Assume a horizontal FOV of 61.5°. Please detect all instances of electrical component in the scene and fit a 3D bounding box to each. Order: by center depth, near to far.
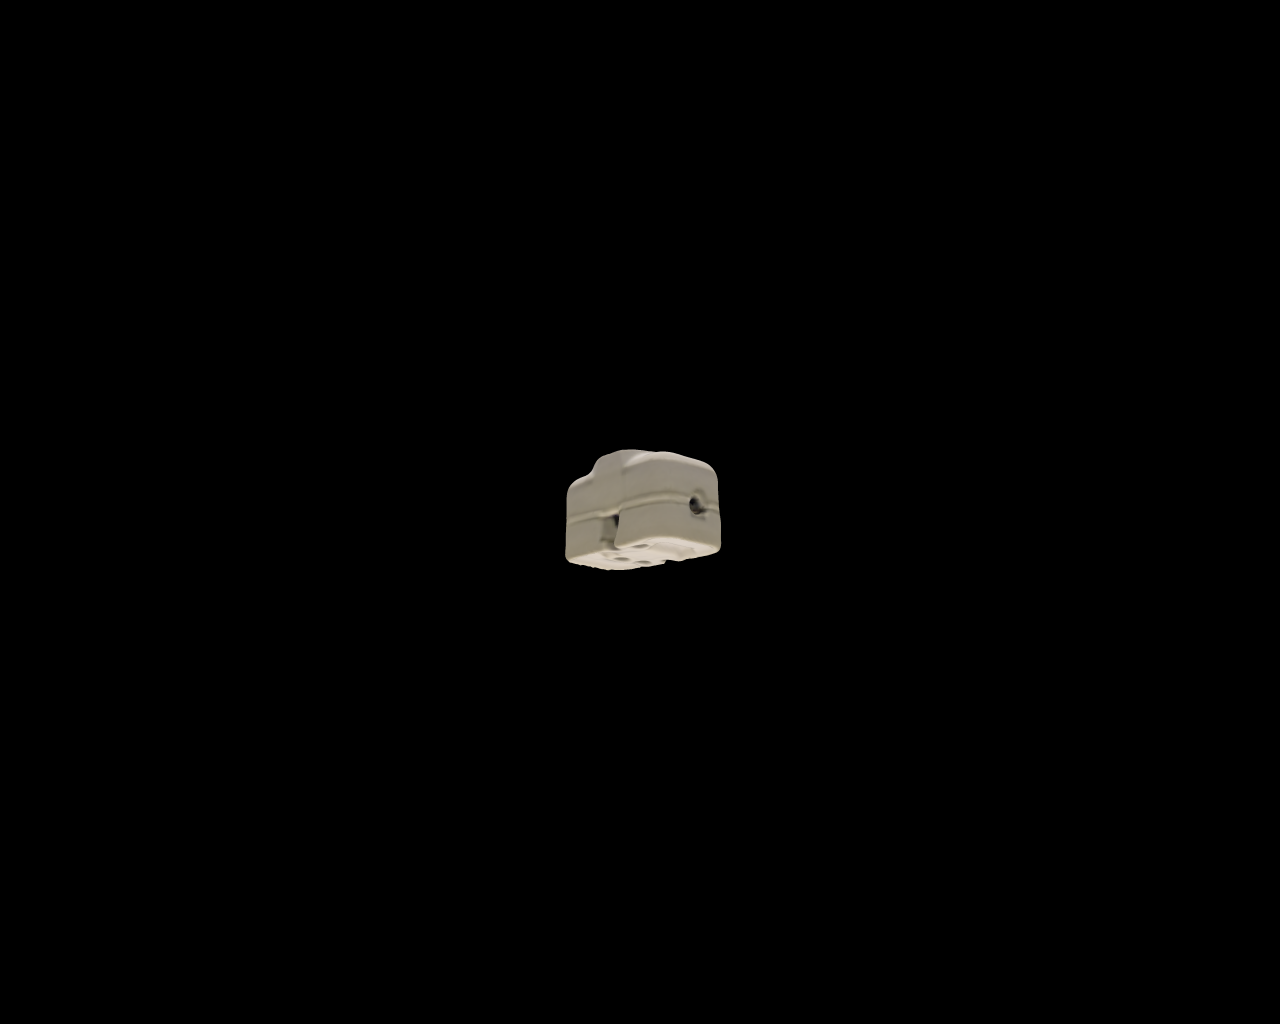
[{"bbox_3d":[0.001,-0.003,0.650,0.054,0.059,0.095,14,-20,-42],"label":"electrical component"}]
